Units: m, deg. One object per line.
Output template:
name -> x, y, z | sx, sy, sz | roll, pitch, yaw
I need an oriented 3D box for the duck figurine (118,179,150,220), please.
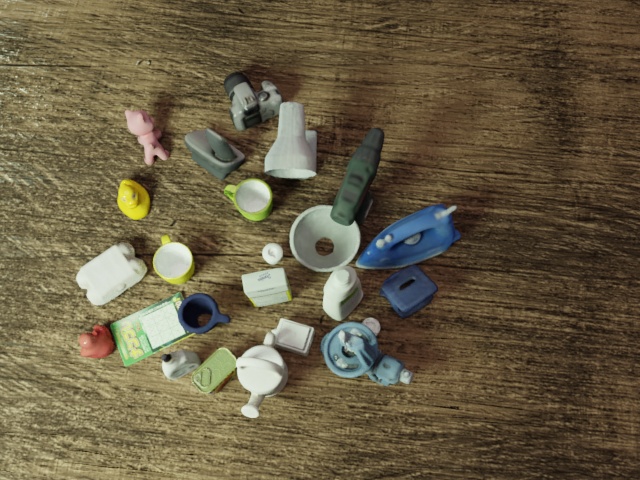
duck figurine -> -0.467, -0.110, 1.406 | 0.077, 0.104, 0.086 | -23, -18, -7

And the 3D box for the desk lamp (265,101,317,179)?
desk lamp -> -0.065, -0.220, 1.374 | 0.118, 0.203, 0.213 | 1, -19, 1

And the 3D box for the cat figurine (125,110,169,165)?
cat figurine -> -0.440, -0.271, 1.445 | 0.067, 0.127, 0.118 | -24, -18, -7

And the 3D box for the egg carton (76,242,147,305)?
egg carton -> -0.489, 0.080, 1.350 | 0.150, 0.107, 0.069 | -37, -15, -11

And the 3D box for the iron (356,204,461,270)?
iron -> 0.204, -0.009, 1.337 | 0.258, 0.118, 0.141 | -24, -18, -7

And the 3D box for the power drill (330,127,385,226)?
power drill -> 0.089, -0.125, 1.343 | 0.075, 0.230, 0.208 | 21, -18, 8

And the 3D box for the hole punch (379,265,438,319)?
hole punch -> 0.203, 0.115, 1.322 | 0.109, 0.101, 0.091 | -33, -16, -10

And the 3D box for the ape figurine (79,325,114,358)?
ape figurine -> -0.509, 0.230, 1.286 | 0.076, 0.078, 0.092 | 41, -14, 13

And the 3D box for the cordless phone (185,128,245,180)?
cordless phone -> -0.266, -0.241, 1.397 | 0.147, 0.094, 0.185 | 31, -16, 11

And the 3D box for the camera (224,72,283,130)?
camera -> -0.183, -0.380, 1.489 | 0.143, 0.136, 0.101 | -26, -17, -8

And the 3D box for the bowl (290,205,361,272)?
bowl -> 0.013, 0.005, 1.369 | 0.167, 0.167, 0.075 | 0, -19, 1

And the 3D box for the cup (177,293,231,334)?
cup -> -0.255, 0.177, 1.301 | 0.117, 0.092, 0.095 | 10, -19, 4

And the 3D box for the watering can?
watering can -> -0.123, 0.283, 1.212 | 0.101, 0.173, 0.194 | -10, -19, -2

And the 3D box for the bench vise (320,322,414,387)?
bench vise -> 0.102, 0.234, 1.213 | 0.207, 0.121, 0.220 | 7, -19, 3

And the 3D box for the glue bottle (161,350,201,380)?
glue bottle -> -0.310, 0.262, 1.231 | 0.078, 0.037, 0.173 | -27, -17, -8
